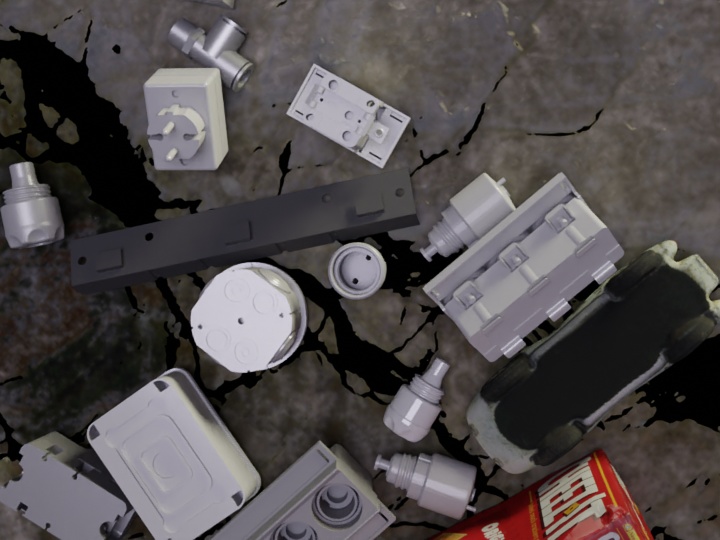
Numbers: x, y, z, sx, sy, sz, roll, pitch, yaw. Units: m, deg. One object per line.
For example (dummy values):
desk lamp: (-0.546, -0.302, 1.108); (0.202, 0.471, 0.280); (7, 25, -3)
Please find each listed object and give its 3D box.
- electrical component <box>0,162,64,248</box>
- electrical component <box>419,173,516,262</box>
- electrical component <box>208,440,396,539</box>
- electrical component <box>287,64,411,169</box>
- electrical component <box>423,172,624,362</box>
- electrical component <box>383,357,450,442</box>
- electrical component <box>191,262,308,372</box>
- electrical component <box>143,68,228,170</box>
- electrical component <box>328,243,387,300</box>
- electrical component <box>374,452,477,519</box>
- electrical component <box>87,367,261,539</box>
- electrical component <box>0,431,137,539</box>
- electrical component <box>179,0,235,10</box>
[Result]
electrical component: (-0.248, -0.049, 0.806); (0.043, 0.043, 0.062); (-12, 90, 8)
electrical component: (0.077, -0.034, 0.767); (0.078, 0.040, 0.040); (-39, 87, 7)
electrical component: (-0.046, 0.186, 0.777); (0.121, 0.063, 0.078); (-42, 98, 7)
electrical component: (-0.010, -0.111, 0.763); (0.081, 0.064, 0.042); (30, 95, 5)
electrical component: (0.115, 0.001, 0.743); (0.121, 0.079, 0.063); (-40, 48, 7)
electrical component: (0.045, 0.092, 0.779); (0.035, 0.035, 0.061); (31, 94, 5)
electrical component: (-0.081, 0.035, 0.784); (0.080, 0.051, 0.080); (0, 92, 7)
electrical component: (-0.127, -0.101, 0.762); (0.047, 0.076, 0.065); (1, 117, 7)
electrical component: (0.000, 0.000, 0.775); (0.040, 0.046, 0.040); (0, 92, 7)
electrical component: (0.049, 0.151, 0.778); (0.078, 0.040, 0.040); (18, 95, 6)
electrical component: (-0.135, 0.137, 0.792); (0.078, 0.057, 0.113); (-35, 88, 7)
electrical component: (-0.212, 0.166, 0.804); (0.089, 0.056, 0.050); (30, 96, 5)
electrical component: (-0.117, -0.224, 0.758); (0.050, 0.089, 0.055); (12, 94, 6)
